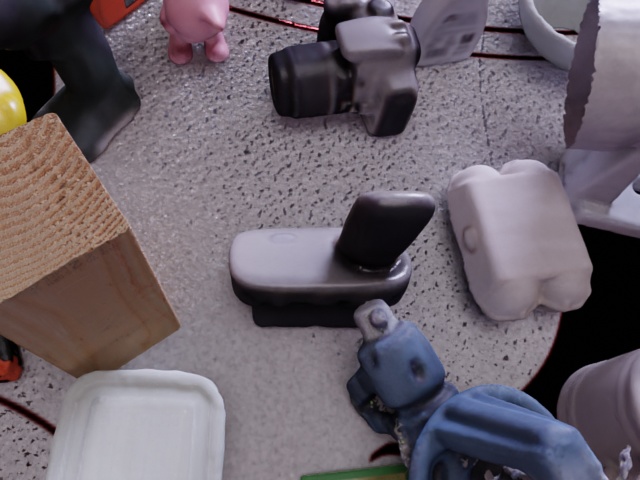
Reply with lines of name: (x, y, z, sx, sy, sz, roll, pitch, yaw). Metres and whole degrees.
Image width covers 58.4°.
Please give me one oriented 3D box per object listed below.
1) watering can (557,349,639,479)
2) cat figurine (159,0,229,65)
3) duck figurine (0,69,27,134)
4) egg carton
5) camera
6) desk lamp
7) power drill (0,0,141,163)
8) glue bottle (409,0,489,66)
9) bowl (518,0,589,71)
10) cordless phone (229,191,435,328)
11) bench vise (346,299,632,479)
watering can: (0.263, 0.114, 0.410, 0.101, 0.194, 0.173, 19, 66, 2)
cat figurine: (-0.122, -0.235, 0.555, 0.067, 0.118, 0.128, -6, 68, -8)
duck figurine: (-0.311, -0.122, 0.503, 0.077, 0.086, 0.104, 2, 67, -5)
egg carton: (0.175, -0.002, 0.517, 0.107, 0.069, 0.150, -8, 68, -10)
camera: (0.018, -0.178, 0.557, 0.137, 0.101, 0.143, -10, 69, -10)
desk lamp: (0.286, -0.100, 0.493, 0.203, 0.213, 0.118, 13, 66, -1)
power drill: (-0.219, -0.155, 0.461, 0.075, 0.208, 0.230, 28, 67, 6)
glue bottle: (0.137, -0.242, 0.558, 0.078, 0.173, 0.037, -11, 68, -10)
bowl: (0.288, -0.241, 0.629, 0.167, 0.075, 0.167, 2, 67, -5)
cordless phone: (0.004, 0.002, 0.433, 0.147, 0.185, 0.094, -3, 67, -8)
bench vise: (0.087, 0.130, 0.369, 0.207, 0.220, 0.122, 37, 68, 10)
